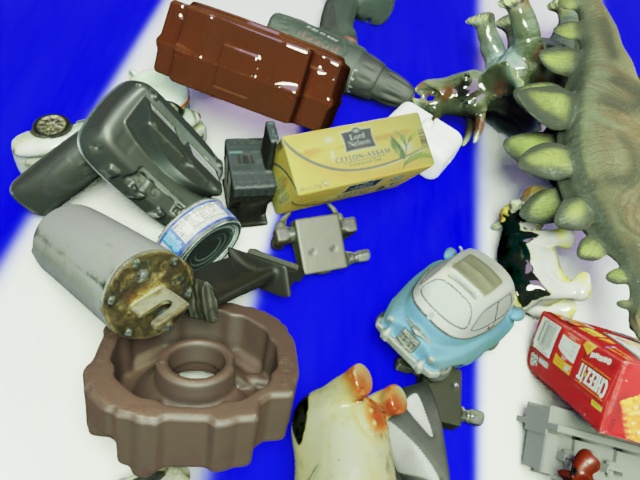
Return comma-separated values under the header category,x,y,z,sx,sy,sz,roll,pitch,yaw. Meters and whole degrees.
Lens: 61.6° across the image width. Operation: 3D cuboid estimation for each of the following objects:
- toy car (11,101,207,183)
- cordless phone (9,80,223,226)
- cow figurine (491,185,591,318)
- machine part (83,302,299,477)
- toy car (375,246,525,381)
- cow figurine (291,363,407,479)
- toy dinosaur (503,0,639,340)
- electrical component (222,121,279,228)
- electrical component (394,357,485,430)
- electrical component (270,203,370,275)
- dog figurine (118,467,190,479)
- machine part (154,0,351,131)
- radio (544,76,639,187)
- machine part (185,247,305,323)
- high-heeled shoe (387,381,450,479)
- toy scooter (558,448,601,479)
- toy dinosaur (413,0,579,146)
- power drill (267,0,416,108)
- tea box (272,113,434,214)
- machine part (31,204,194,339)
category,x,y,z,sx,sy,sz,roll,pitch,yaw
toy car,-0.225,-0.102,0.593,0.202,0.073,0.056,-12,57,-19
cordless phone,-0.206,-0.058,0.554,0.184,0.146,0.089,-32,43,10
cow figurine,0.241,0.009,0.629,0.098,0.068,0.167,0,56,-5
machine part,-0.102,0.113,0.447,0.179,0.056,0.179,7,24,-3
toy car,0.136,0.060,0.535,0.161,0.102,0.109,-21,56,-40
cow figurine,0.009,0.208,0.408,0.085,0.127,0.195,30,42,-34
toy dinosaur,0.310,-0.123,0.582,0.199,0.105,0.471,3,69,9
electrical component,-0.076,-0.073,0.580,0.048,0.119,0.075,-6,61,-16
electrical component,0.117,0.151,0.532,0.094,0.021,0.063,16,54,-2
electrical component,-0.002,-0.001,0.596,0.102,0.045,0.078,-15,90,-18
dog figurine,-0.122,0.276,0.370,0.172,0.121,0.190,-23,91,-48
machine part,-0.070,-0.201,0.624,0.201,0.087,0.201,20,15,1
radio,0.417,-0.152,0.732,0.230,0.131,0.073,-14,60,-21
machine part,-0.078,0.037,0.518,0.084,0.039,0.139,26,25,26
high-heeled shoe,0.124,0.232,0.427,0.249,0.086,0.145,34,72,31
toy scooter,0.220,0.253,0.430,0.184,0.075,0.135,-34,91,-17
toy dinosaur,0.314,-0.249,0.784,0.405,0.131,0.192,-21,101,-36
power drill,0.049,-0.293,0.784,0.232,0.086,0.207,20,63,3
tea box,0.030,-0.086,0.616,0.170,0.098,0.068,-14,86,-19
machine part,-0.186,0.021,0.472,0.244,0.079,0.079,19,46,43
